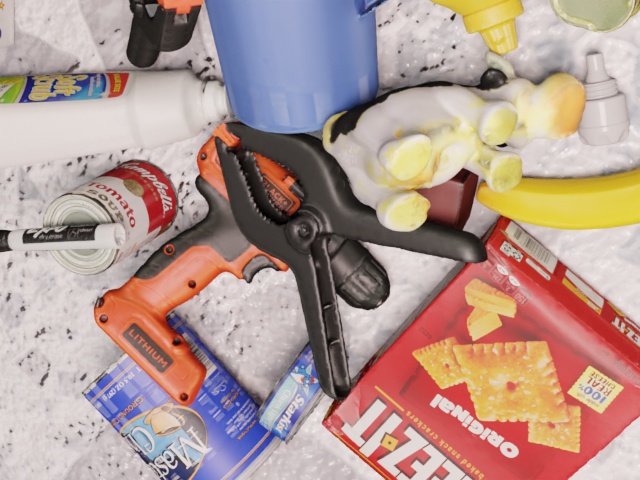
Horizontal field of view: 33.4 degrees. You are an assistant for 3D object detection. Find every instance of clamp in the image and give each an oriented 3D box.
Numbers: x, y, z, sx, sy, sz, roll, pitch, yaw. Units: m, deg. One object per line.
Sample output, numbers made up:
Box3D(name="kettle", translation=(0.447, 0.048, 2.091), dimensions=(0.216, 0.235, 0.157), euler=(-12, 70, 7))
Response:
Box3D(name="clamp", translation=(-0.005, 0.001, 0.754), dimensions=(0.210, 0.036, 0.165), euler=(42, 116, 16))
Box3D(name="clamp", translation=(-0.119, -0.168, 0.765), dimensions=(0.039, 0.172, 0.120), euler=(-17, 119, -14))

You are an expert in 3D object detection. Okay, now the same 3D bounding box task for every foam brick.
Box3D(name="foam brick", translation=(0.081, -0.034, 0.766), dimensions=(0.051, 0.078, 0.053), euler=(14, 113, 13))

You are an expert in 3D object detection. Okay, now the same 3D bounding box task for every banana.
Box3D(name="banana", translation=(0.203, -0.039, 0.730), dimensions=(0.198, 0.037, 0.069), euler=(-20, 112, 40))

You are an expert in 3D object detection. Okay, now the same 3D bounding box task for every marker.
Box3D(name="marker", translation=(-0.202, -0.001, 0.798), dimensions=(0.121, 0.020, 0.020), euler=(-2, 108, 21))

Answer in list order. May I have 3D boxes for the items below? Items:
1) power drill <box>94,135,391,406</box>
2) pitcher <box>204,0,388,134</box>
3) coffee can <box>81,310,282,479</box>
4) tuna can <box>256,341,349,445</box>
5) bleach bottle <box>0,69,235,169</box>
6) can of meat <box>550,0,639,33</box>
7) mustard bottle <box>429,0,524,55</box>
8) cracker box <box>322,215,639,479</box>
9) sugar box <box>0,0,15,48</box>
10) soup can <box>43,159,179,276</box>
Box3D(name="power drill", translation=(-0.064, 0.034, 0.815), dimensions=(0.184, 0.057, 0.187), euler=(43, 85, 0))
Box3D(name="pitcher", translation=(-0.015, -0.195, 0.693), dimensions=(0.145, 0.149, 0.243), euler=(-15, 124, -11))
Box3D(name="coffee can", translation=(-0.113, 0.144, 0.886), dimensions=(0.140, 0.102, 0.103), euler=(48, 117, -1))
Box3D(name="tuna can", translation=(-0.014, 0.119, 0.850), dimensions=(0.034, 0.086, 0.086), euler=(35, 117, 7))
Box3D(name="bleach bottle", translation=(-0.186, -0.100, 0.840), dimensions=(0.251, 0.102, 0.068), euler=(-4, 117, 15))
Box3D(name="can of meat", translation=(0.184, -0.185, 0.670), dimensions=(0.057, 0.083, 0.102), euler=(19, 114, 13))
Box3D(name="mustard bottle", translation=(0.092, -0.215, 0.708), dimensions=(0.096, 0.058, 0.191), euler=(-16, 103, 26))
Box3D(name="cracker box", translation=(0.128, 0.114, 0.804), dimensions=(0.164, 0.072, 0.214), euler=(41, 118, 3))
Box3D(name="sugar box", translation=(-0.294, -0.179, 0.796), dimensions=(0.048, 0.176, 0.093), euler=(13, 113, 18))
Box3D(name="soup can", translation=(-0.165, -0.019, 0.848), dimensions=(0.069, 0.102, 0.068), euler=(7, 110, 18))
